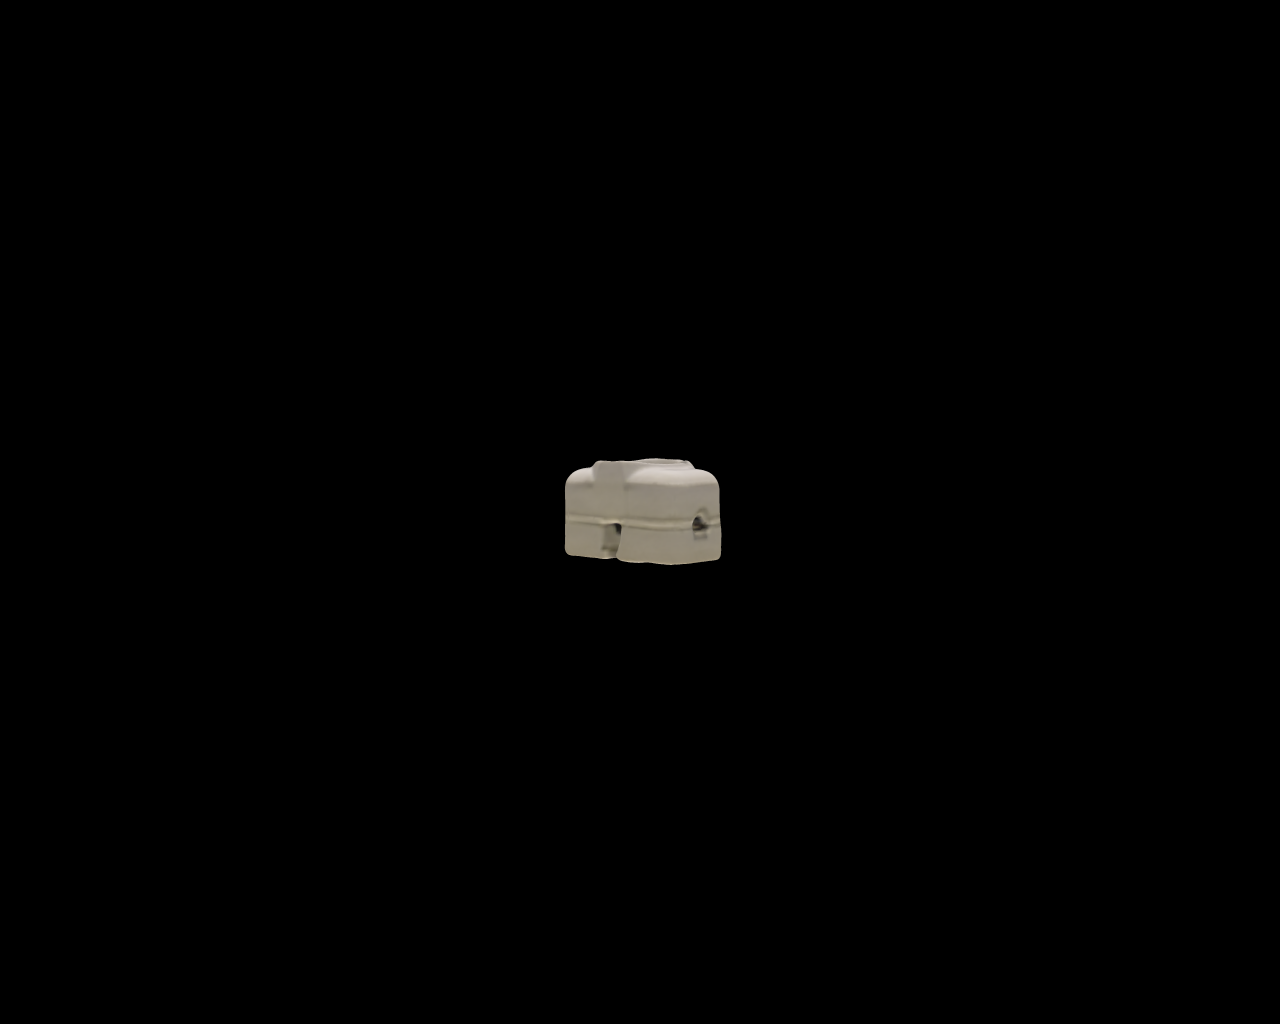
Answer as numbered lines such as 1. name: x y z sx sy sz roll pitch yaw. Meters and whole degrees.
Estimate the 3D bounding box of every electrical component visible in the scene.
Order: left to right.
1. electrical component: 0.001 -0.003 0.650 0.095 0.059 0.054 4 6 43
